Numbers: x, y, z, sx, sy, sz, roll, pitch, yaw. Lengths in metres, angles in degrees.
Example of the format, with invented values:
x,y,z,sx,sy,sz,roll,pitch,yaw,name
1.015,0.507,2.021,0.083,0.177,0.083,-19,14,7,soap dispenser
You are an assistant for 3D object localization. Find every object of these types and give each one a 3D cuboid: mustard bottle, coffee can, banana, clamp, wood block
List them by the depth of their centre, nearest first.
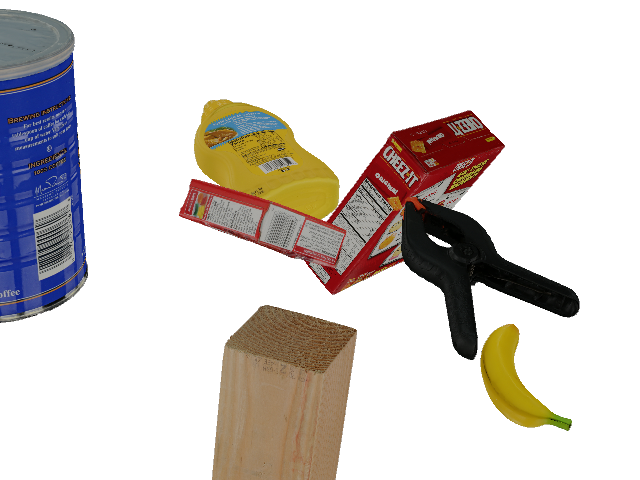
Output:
x,y,z,sx,sy,sz,roll,pitch,yaw,name
-0.179,-0.041,0.569,0.103,0.140,0.103,2,28,-1,coffee can
0.131,0.022,0.887,0.120,0.039,0.171,-8,47,-25,clamp
-0.035,0.173,0.925,0.090,0.206,0.090,14,24,15,wood block
-0.066,-0.081,1.010,0.096,0.058,0.192,-19,43,-21,mustard bottle
0.210,0.150,1.174,0.069,0.037,0.198,11,26,-14,banana

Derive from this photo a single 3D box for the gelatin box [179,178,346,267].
x,y,z,sx,sy,sz,roll,pitch,yaw,name
-0.037,-0.011,0.710,0.073,0.030,0.089,18,-1,37,gelatin box

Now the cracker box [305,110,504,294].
x,y,z,sx,sy,sz,roll,pitch,yaw,name
0.093,-0.046,1.241,0.163,0.072,0.214,-22,-25,-48,cracker box
